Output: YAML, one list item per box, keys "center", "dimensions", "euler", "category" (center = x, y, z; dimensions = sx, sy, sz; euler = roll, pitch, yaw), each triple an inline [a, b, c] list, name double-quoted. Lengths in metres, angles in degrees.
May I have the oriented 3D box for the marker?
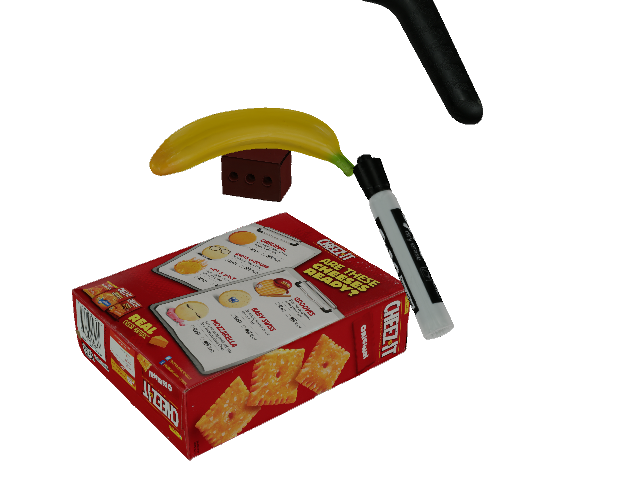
- center: [0.048, 0.001, 0.639]
  dimensions: [0.020, 0.121, 0.020]
  euler: [-19, -20, -8]
  category: "marker"

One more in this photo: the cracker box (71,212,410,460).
- center: [-0.061, 0.066, 0.841]
  dimensions: [0.213, 0.072, 0.164]
  euler: [-21, 37, -34]
  category: "cracker box"

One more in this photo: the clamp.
- center: [0.059, -0.185, 0.754]
  dimensions: [0.210, 0.164, 0.036]
  euler: [26, -26, -10]
  category: "clamp"

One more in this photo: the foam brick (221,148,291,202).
- center: [-0.079, -0.085, 1.317]
  dimensions: [0.078, 0.053, 0.051]
  euler: [8, 29, 13]
  category: "foam brick"

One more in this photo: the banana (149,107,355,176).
- center: [-0.063, -0.091, 0.972]
  dimensions: [0.197, 0.070, 0.037]
  euler: [-3, -42, -22]
  category: "banana"
